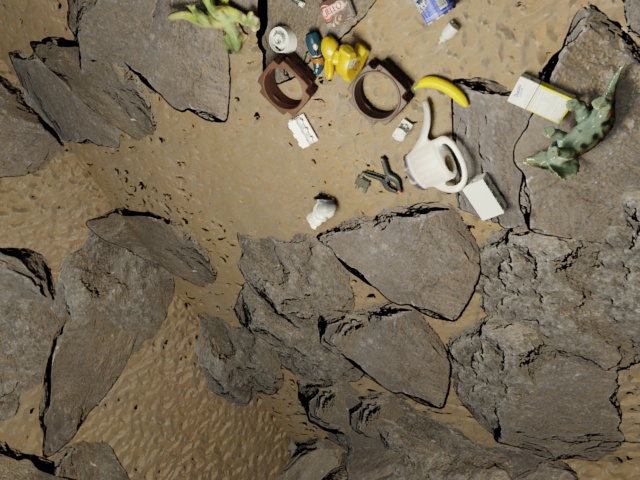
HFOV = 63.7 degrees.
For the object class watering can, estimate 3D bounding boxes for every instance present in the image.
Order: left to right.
[{"bbox_3d":[0.393,-0.315,1.863,0.222,0.346,0.106,-24,8,42],"label":"watering can"}]

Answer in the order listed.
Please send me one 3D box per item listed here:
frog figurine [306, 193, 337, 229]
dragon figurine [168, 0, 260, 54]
[{"bbox_3d":[0.007,-0.113,2.235,0.122,0.157,0.140,8,21,-7],"label":"frog figurine"},{"bbox_3d":[-0.395,-0.830,2.003,0.409,0.238,0.125,-4,38,37],"label":"dragon figurine"}]
